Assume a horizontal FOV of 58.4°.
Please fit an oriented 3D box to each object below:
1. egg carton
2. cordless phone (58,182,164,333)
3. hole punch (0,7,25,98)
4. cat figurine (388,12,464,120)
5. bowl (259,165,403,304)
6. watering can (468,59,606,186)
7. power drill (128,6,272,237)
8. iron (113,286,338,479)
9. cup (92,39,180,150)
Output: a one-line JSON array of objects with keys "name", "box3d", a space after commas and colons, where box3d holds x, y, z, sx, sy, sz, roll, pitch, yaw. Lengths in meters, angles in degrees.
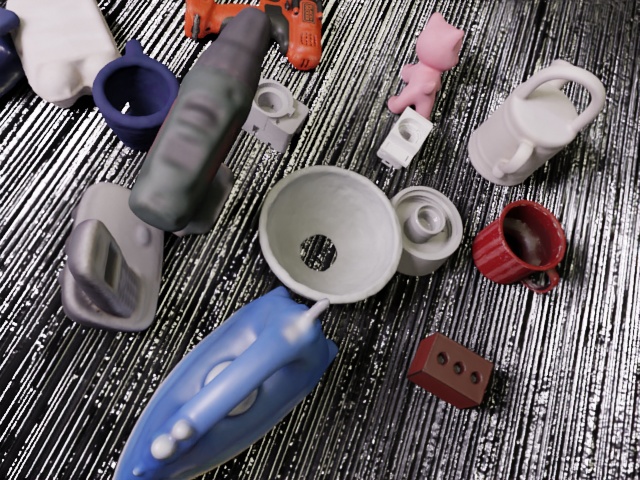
[{"name": "egg carton", "box3d": [-0.297, -0.229, 0.668, 0.107, 0.069, 0.150, -22, 76, -23]}, {"name": "cordless phone", "box3d": [-0.196, 0.002, 0.539, 0.094, 0.185, 0.147, 3, 68, -15]}, {"name": "hole punch", "box3d": [-0.389, -0.210, 0.620, 0.101, 0.091, 0.109, 31, 63, -3]}, {"name": "cat figurine", "box3d": [0.154, -0.240, 0.782, 0.067, 0.117, 0.128, 22, 64, -7]}, {"name": "bowl", "box3d": [0.006, 0.002, 0.662, 0.168, 0.074, 0.167, 6, 67, -14]}, {"name": "watering can", "box3d": [0.285, -0.164, 0.748, 0.101, 0.194, 0.173, 13, 65, -11]}, {"name": "power drill", "box3d": [-0.121, -0.097, 0.590, 0.076, 0.208, 0.230, 23, 64, -6]}, {"name": "iron", "box3d": [-0.089, 0.145, 0.538, 0.259, 0.141, 0.118, -40, 84, -26]}, {"name": "cup", "box3d": [-0.207, -0.156, 0.651, 0.092, 0.095, 0.117, -6, 70, -19]}]
